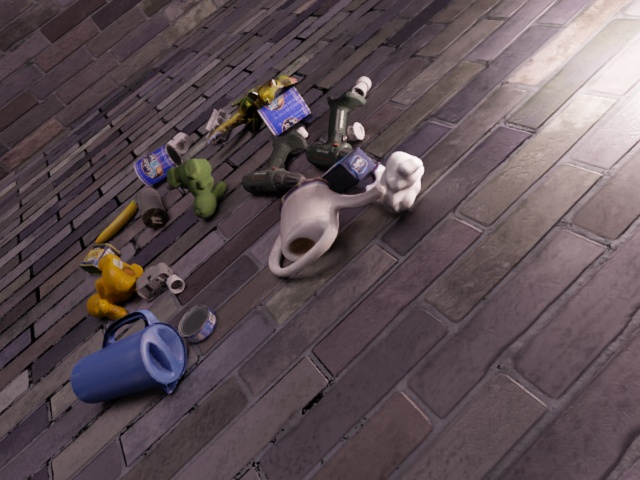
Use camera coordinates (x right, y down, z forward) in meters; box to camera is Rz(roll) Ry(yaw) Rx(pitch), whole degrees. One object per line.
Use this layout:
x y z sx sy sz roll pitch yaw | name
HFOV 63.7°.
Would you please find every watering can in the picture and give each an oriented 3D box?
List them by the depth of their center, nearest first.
0.004 -0.058 1.153 0.103 0.343 0.230 34 -151 -31 | watering can

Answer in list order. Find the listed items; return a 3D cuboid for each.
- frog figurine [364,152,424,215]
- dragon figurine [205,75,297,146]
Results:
0.175 -0.127 1.083 0.122 0.140 0.158 53 147 -8 | frog figurine
-0.255 -0.475 1.840 0.120 0.411 0.246 60 174 -26 | dragon figurine
